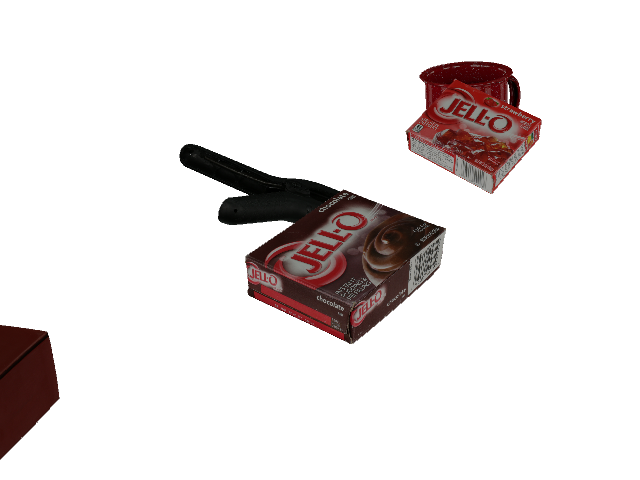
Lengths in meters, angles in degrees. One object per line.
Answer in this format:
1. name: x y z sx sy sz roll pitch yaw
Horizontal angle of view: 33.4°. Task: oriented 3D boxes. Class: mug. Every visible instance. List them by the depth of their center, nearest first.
1. mug: 0.159 -0.136 1.097 0.117 0.081 0.093 -21 27 -32

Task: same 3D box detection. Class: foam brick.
1. foam brick: -0.209 0.095 0.667 0.053 0.051 0.078 7 29 21

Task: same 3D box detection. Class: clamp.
1. clamp: -0.031 -0.037 1.066 0.209 0.036 0.165 14 20 -20

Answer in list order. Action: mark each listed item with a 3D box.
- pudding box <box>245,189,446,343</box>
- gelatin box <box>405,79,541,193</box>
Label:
1. pudding box: 0.018 0.015 0.727 0.090 0.039 0.113 23 38 30
2. gelatin box: 0.129 -0.090 0.900 0.089 0.073 0.030 31 -27 26
